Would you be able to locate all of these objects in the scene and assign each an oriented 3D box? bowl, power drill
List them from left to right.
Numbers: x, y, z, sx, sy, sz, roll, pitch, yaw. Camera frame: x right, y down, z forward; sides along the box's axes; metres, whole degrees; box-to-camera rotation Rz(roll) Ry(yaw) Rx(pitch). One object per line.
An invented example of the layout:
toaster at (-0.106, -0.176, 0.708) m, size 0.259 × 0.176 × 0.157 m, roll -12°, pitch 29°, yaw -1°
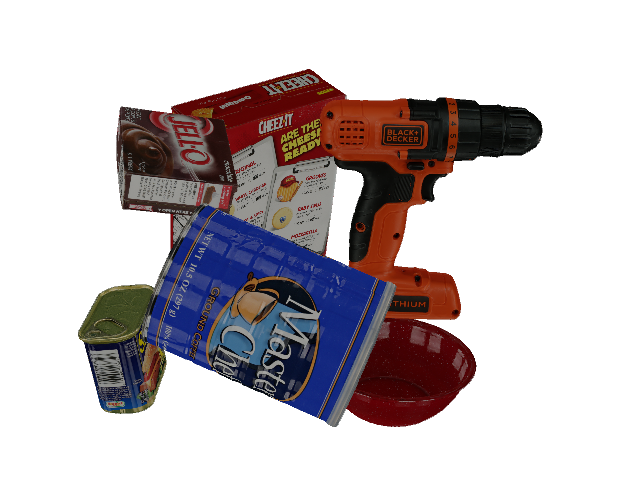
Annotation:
bowl at (0.070, 0.135, 1.053) m, size 0.162 × 0.055 × 0.162 m, roll 3°, pitch 25°, yaw -2°
power drill at (0.088, -0.028, 0.902) m, size 0.184 × 0.188 × 0.057 m, roll 2°, pitch 17°, yaw -1°

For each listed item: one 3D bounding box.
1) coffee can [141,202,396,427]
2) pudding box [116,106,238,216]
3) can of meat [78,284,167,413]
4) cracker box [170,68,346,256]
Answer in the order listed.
coffee can at (-0.033, 0.049, 0.710) m, size 0.140 × 0.103 × 0.103 m, roll 24°, pitch 1°, yaw 3°
pudding box at (-0.119, -0.064, 0.869) m, size 0.090 × 0.039 × 0.113 m, roll 5°, pitch 35°, yaw -16°
can of meat at (-0.183, 0.102, 1.006) m, size 0.057 × 0.084 × 0.102 m, roll -5°, pitch 25°, yaw 7°
cracker box at (-0.067, -0.050, 1.070) m, size 0.163 × 0.214 × 0.072 m, roll -21°, pitch 45°, yaw -31°
